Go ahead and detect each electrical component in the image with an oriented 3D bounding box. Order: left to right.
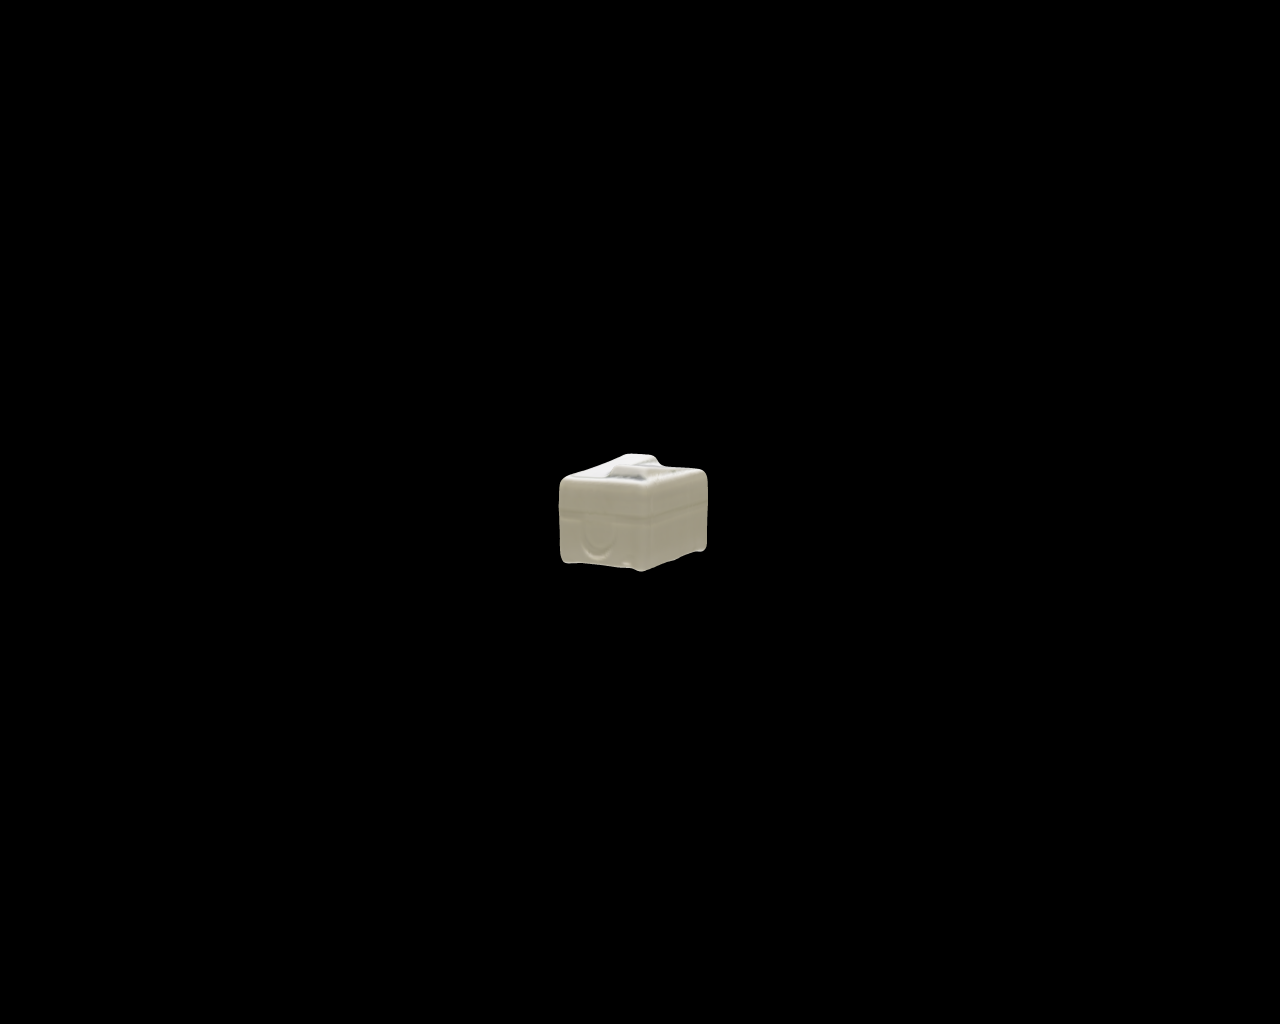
[{"bbox_3d":[0.001,-0.003,0.650,0.062,0.061,0.096,6,11,31],"label":"electrical component"}]
